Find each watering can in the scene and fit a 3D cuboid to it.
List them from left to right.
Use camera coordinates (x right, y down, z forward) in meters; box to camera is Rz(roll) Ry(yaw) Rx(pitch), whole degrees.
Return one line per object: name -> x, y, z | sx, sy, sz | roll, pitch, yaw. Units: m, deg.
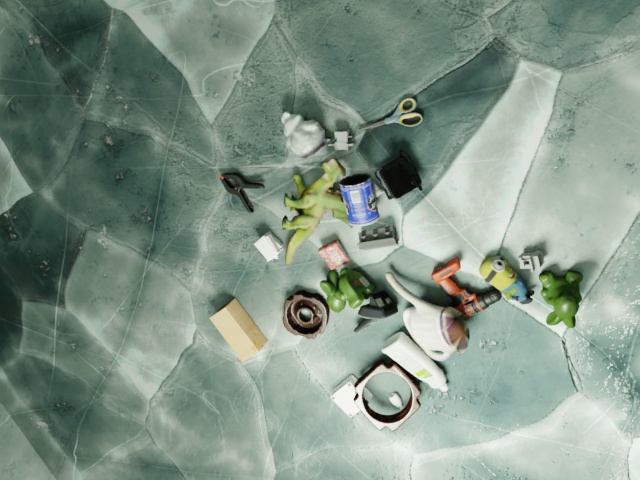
watering can -> 0.348, 0.250, 1.661 | 0.223, 0.105, 0.345 | -12, 110, 52

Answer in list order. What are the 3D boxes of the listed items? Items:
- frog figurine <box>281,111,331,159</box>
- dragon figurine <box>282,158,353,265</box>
frog figurine -> -0.061, -0.344, 1.641 | 0.135, 0.125, 0.158 | -28, 109, 42
dragon figurine -> 0.005, -0.086, 1.709 | 0.243, 0.124, 0.402 | 7, 117, 7
